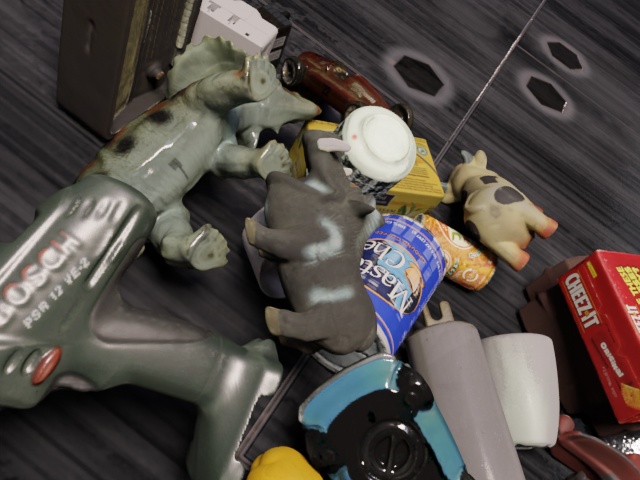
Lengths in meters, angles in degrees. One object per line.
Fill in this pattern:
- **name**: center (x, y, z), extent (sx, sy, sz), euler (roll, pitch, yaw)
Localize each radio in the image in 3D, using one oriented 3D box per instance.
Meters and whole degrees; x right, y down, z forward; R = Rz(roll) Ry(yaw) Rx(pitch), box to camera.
- **radio**: center (-0.182, -0.222, 0.533), extent (0.073, 0.229, 0.131), euler (36, 44, 0)

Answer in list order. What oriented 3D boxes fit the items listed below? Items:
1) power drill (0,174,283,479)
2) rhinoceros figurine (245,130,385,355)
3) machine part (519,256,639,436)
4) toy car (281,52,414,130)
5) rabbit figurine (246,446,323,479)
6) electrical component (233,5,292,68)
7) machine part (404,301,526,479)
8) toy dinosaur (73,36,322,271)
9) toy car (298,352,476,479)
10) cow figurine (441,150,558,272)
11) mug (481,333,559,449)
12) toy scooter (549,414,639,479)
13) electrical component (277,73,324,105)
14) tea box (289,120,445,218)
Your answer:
- **power drill**: center (-0.139, 0.091, 0.337), extent (0.207, 0.086, 0.232), euler (33, 66, -21)
- **rhinoceros figurine**: center (-0.001, -0.001, 0.437), extent (0.112, 0.073, 0.190), euler (-9, 69, 4)
- **machine part**: center (0.358, 0.122, 0.651), extent (0.201, 0.087, 0.201), euler (0, 58, -29)
- **toy car**: center (0.033, -0.183, 0.664), extent (0.089, 0.053, 0.202), euler (-5, 38, -39)
- **rabbit figurine**: center (-0.031, 0.224, 0.368), extent (0.162, 0.122, 0.173), euler (36, 30, -3)
- **electrical component**: center (-0.073, -0.270, 0.724), extent (0.048, 0.074, 0.119), euler (45, 46, 11)
- **machine part**: center (0.135, 0.168, 0.511), extent (0.079, 0.079, 0.243), euler (6, 56, -23)
- **toy dinosaur**: center (-0.149, -0.060, 0.499), extent (0.405, 0.192, 0.131), euler (-48, 127, -25)
- **toy car**: center (0.059, 0.169, 0.452), extent (0.109, 0.103, 0.161), euler (-35, 91, 2)
- **cow figurine**: center (0.211, -0.046, 0.673), extent (0.127, 0.085, 0.195), euler (39, 20, 0)
- **mug**: center (0.211, 0.162, 0.561), extent (0.109, 0.081, 0.107), euler (35, 49, -46)
- **toy scooter**: center (0.267, 0.251, 0.520), extent (0.135, 0.075, 0.184), euler (47, 47, 10)
- **electrical component**: center (-0.018, -0.214, 0.744), extent (0.094, 0.021, 0.063), euler (-16, 66, -35)
- **tea box**: center (0.055, -0.079, 0.653), extent (0.169, 0.068, 0.098), euler (7, 55, -23)
